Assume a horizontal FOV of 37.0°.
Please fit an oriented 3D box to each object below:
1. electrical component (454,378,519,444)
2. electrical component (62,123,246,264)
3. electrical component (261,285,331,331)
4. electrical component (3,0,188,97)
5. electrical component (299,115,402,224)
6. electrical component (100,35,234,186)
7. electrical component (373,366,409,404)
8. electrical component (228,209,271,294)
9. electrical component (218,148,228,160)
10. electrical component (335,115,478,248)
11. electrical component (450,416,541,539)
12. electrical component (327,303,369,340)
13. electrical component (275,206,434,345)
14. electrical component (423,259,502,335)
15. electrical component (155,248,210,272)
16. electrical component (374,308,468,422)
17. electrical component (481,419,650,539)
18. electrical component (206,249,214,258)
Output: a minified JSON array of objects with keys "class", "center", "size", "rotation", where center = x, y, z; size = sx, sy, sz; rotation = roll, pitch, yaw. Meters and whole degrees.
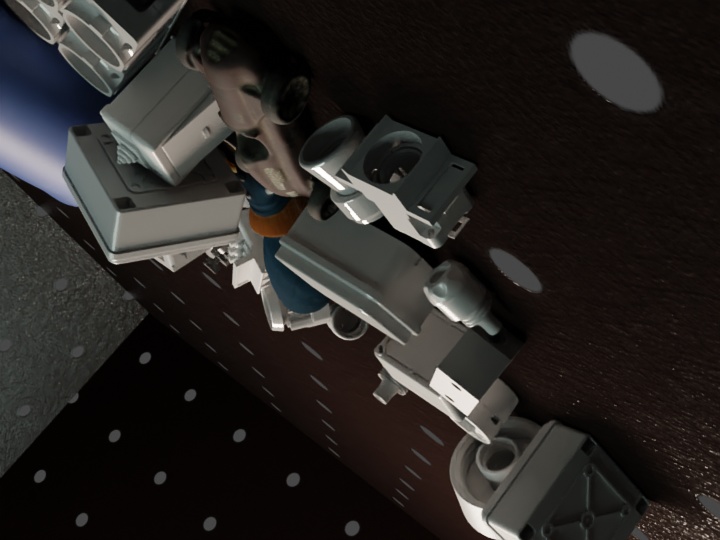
[{"class":"electrical component","center":[0.108,0.120,0.961],"size":[0.055,0.047,0.055],"rotation":[38,168,10]},{"class":"electrical component","center":[-0.161,-0.066,0.836],"size":[0.108,0.109,0.056],"rotation":[53,140,34]},{"class":"electrical component","center":[-0.068,0.029,1.088],"size":[0.078,0.057,0.058],"rotation":[-122,21,-59]},{"class":"electrical component","center":[-0.186,-0.186,0.737],"size":[0.105,0.060,0.186],"rotation":[43,168,-12]},{"class":"electrical component","center":[-0.004,-0.062,0.667],"size":[0.055,0.045,0.045],"rotation":[47,166,-31]},{"class":"electrical component","center":[-0.136,-0.107,0.779],"size":[0.061,0.096,0.061],"rotation":[36,167,18]},{"class":"electrical component","center":[0.039,0.107,1.090],"size":[0.043,0.062,0.043],"rotation":[38,167,10]},{"class":"electrical component","center":[-0.088,-0.024,1.004],"size":[0.063,0.079,0.121],"rotation":[62,169,5]},{"class":"electrical component","center":[-0.140,-0.095,0.963],"size":[0.048,0.048,0.062],"rotation":[33,156,33]},{"class":"electrical component","center":[0.031,-0.049,0.618],"size":[0.081,0.042,0.064],"rotation":[30,168,42]},{"class":"electrical component","center":[0.134,0.184,0.984],"size":[0.108,0.108,0.060],"rotation":[28,157,44]},{"class":"electrical component","center":[-0.015,0.050,1.109],"size":[0.040,0.040,0.046],"rotation":[43,173,-11]},{"class":"electrical component","center":[0.000,0.000,0.816],"size":[0.113,0.057,0.078],"rotation":[31,174,38]},{"class":"electrical component","center":[0.075,0.023,0.751],"size":[0.061,0.035,0.035],"rotation":[42,168,-19]},{"class":"electrical component","center":[-0.206,-0.074,1.104],"size":[0.150,0.089,0.061],"rotation":[31,145,38]},{"class":"electrical component","center":[0.072,0.080,0.897],"size":[0.096,0.061,0.061],"rotation":[31,165,36]},{"class":"electrical component","center":[0.175,0.203,0.913],"size":[0.108,0.108,0.056],"rotation":[47,164,-26]},{"class":"electrical component","center":[-0.173,-0.051,1.214],"size":[0.043,0.043,0.081],"rotation":[32,165,34]}]
